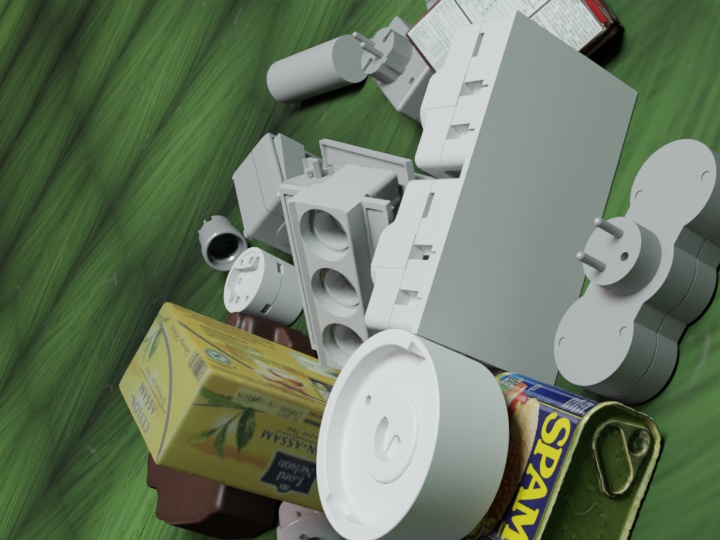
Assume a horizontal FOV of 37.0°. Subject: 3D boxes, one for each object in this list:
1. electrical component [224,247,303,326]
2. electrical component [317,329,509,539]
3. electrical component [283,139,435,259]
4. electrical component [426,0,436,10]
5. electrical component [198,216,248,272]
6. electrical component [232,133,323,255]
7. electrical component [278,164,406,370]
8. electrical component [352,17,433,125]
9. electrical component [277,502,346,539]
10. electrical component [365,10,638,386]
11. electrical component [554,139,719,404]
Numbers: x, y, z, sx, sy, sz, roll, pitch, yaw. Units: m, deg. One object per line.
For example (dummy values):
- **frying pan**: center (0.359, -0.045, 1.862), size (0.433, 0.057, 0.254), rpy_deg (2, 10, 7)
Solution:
- **electrical component**: center (-0.074, 0.016, 0.860), size (0.055, 0.047, 0.055), rpy_deg (-32, 46, 41)
- **electrical component**: center (0.031, 0.090, 0.555), size (0.108, 0.060, 0.108), rpy_deg (-36, 45, 47)
- **electrical component**: center (-0.002, -0.045, 0.771), size (0.121, 0.063, 0.078), rpy_deg (24, 130, 57)
- **electrical component**: center (0.084, -0.196, 0.768), size (0.056, 0.050, 0.089), rpy_deg (-38, 42, 36)
- **electrical component**: center (-0.125, -0.025, 0.965), size (0.040, 0.040, 0.046), rpy_deg (-59, 28, 11)
- **electrical component**: center (-0.059, -0.066, 0.877), size (0.061, 0.062, 0.096), rpy_deg (-48, 38, 26)
- **electrical component**: center (0.000, 0.000, 0.679), size (0.079, 0.121, 0.063), rpy_deg (12, 36, 33)
- **electrical component**: center (0.027, -0.155, 0.799), size (0.047, 0.076, 0.083), rpy_deg (-53, 35, 19)
- **electrical component**: center (-0.033, 0.160, 0.719), size (0.048, 0.048, 0.062), rpy_deg (-48, 31, 26)
- **electrical component**: center (0.081, -0.038, 0.624), size (0.060, 0.105, 0.186), rpy_deg (5, 74, 55)
- **electrical component**: center (0.140, -0.004, 0.550), size (0.052, 0.074, 0.138), rpy_deg (33, 98, 56)
